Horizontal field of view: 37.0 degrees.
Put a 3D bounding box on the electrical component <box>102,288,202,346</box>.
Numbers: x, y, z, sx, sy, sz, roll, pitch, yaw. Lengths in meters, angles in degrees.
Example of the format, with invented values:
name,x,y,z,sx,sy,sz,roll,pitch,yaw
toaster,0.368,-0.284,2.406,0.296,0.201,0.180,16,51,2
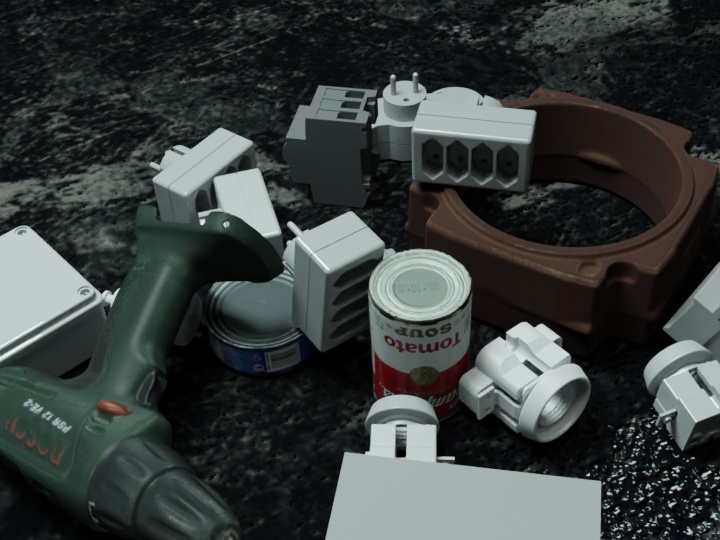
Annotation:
name,x,y,z,sx,sy,sz,roll,pitch,yaw
electrical component,-0.153,0.029,0.786,0.078,0.040,0.040,13,46,17

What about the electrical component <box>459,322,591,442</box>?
name,x,y,z,sx,sy,sz,roll,pitch,yaw
electrical component,0.113,0.076,0.708,0.078,0.058,0.057,-30,47,-24

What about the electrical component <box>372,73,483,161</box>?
name,x,y,z,sx,sy,sz,roll,pitch,yaw
electrical component,0.039,-0.137,0.921,0.138,0.073,0.052,-6,44,-2

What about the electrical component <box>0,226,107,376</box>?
name,x,y,z,sx,sy,sz,roll,pitch,yaw
electrical component,-0.254,0.035,0.775,0.109,0.056,0.109,-34,51,-27

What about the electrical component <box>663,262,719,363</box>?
name,x,y,z,sx,sy,sz,roll,pitch,yaw
electrical component,0.276,0.017,0.752,0.063,0.078,0.121,42,57,11

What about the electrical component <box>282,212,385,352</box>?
name,x,y,z,sx,sy,sz,roll,pitch,yaw
electrical component,-0.027,-0.003,0.729,0.047,0.083,0.075,-27,55,-27

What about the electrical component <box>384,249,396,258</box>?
name,x,y,z,sx,sy,sz,roll,pitch,yaw
electrical component,0.000,0.000,0.806,0.078,0.040,0.040,-12,44,-8

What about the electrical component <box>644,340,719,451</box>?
name,x,y,z,sx,sy,sz,roll,pitch,yaw
electrical component,0.219,0.080,0.705,0.066,0.048,0.055,-18,53,-14

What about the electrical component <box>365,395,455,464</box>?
name,x,y,z,sx,sy,sz,roll,pitch,yaw
electrical component,0.027,0.113,0.684,0.066,0.048,0.055,0,52,4

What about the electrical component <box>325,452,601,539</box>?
name,x,y,z,sx,sy,sz,roll,pitch,yaw
electrical component,0.058,0.166,0.614,0.150,0.061,0.089,5,45,9

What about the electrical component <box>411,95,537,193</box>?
name,x,y,z,sx,sy,sz,roll,pitch,yaw
electrical component,0.085,-0.100,0.777,0.083,0.047,0.075,7,45,11

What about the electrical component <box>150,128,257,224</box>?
name,x,y,z,sx,sy,sz,roll,pitch,yaw
electrical component,-0.141,-0.080,0.893,0.076,0.047,0.083,26,51,27

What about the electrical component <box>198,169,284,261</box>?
name,x,y,z,sx,sy,sz,roll,pitch,yaw
electrical component,-0.104,-0.030,0.839,0.076,0.047,0.083,-13,45,-9
